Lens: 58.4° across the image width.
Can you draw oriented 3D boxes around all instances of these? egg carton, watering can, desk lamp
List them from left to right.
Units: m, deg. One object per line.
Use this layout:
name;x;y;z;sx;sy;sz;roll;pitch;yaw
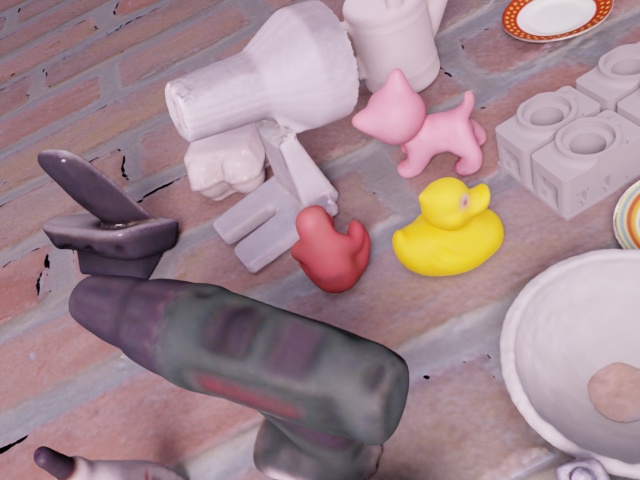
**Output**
egg carton;-0.106;-0.119;0.724;0.107;0.070;0.150;-5;50;20
desk lamp;-0.049;-0.106;0.588;0.203;0.214;0.117;-38;47;-10
watering can;0.085;-0.283;0.693;0.173;0.195;0.100;-42;48;-14

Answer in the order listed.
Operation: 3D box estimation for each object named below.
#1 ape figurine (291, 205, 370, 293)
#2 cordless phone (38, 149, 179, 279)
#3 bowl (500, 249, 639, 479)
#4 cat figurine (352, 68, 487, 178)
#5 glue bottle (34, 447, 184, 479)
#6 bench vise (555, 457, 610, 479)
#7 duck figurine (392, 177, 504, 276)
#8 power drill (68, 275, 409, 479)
ape figurine;0.005;0.002;0.556;0.077;0.092;0.076;-6;50;19
cordless phone;-0.263;-0.040;0.645;0.147;0.185;0.094;2;53;25
bowl;0.214;0.091;0.399;0.167;0.075;0.167;-12;48;14
cat figurine;0.104;-0.127;0.604;0.127;0.118;0.067;-3;51;21
glue bottle;-0.143;0.184;0.408;0.037;0.174;0.078;-28;46;0
bench vise;0.140;0.196;0.241;0.121;0.220;0.207;-30;46;-3
duck figurine;0.114;-0.019;0.530;0.104;0.086;0.077;-18;47;9
power drill;-0.041;0.106;0.406;0.228;0.209;0.076;5;54;27
